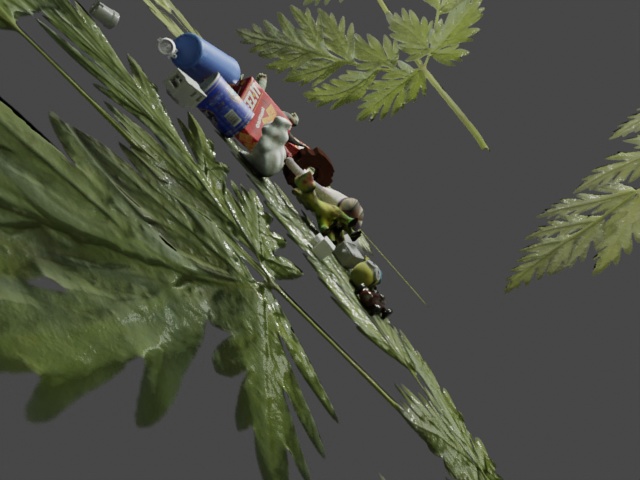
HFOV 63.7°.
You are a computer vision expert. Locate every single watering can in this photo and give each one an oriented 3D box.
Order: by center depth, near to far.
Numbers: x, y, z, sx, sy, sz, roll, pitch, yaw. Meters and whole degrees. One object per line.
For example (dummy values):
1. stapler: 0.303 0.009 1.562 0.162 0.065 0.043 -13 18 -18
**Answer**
1. watering can: 0.019 -0.132 1.705 0.226 0.105 0.341 25 -19 38

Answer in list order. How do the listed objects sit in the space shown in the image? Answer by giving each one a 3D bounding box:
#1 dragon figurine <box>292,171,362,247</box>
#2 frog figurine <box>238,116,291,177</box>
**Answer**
1. dragon figurine: 0.005 -0.081 1.613 0.246 0.123 0.402 48 -10 25
2. frog figurine: -0.128 -0.249 1.389 0.124 0.159 0.136 55 9 22
